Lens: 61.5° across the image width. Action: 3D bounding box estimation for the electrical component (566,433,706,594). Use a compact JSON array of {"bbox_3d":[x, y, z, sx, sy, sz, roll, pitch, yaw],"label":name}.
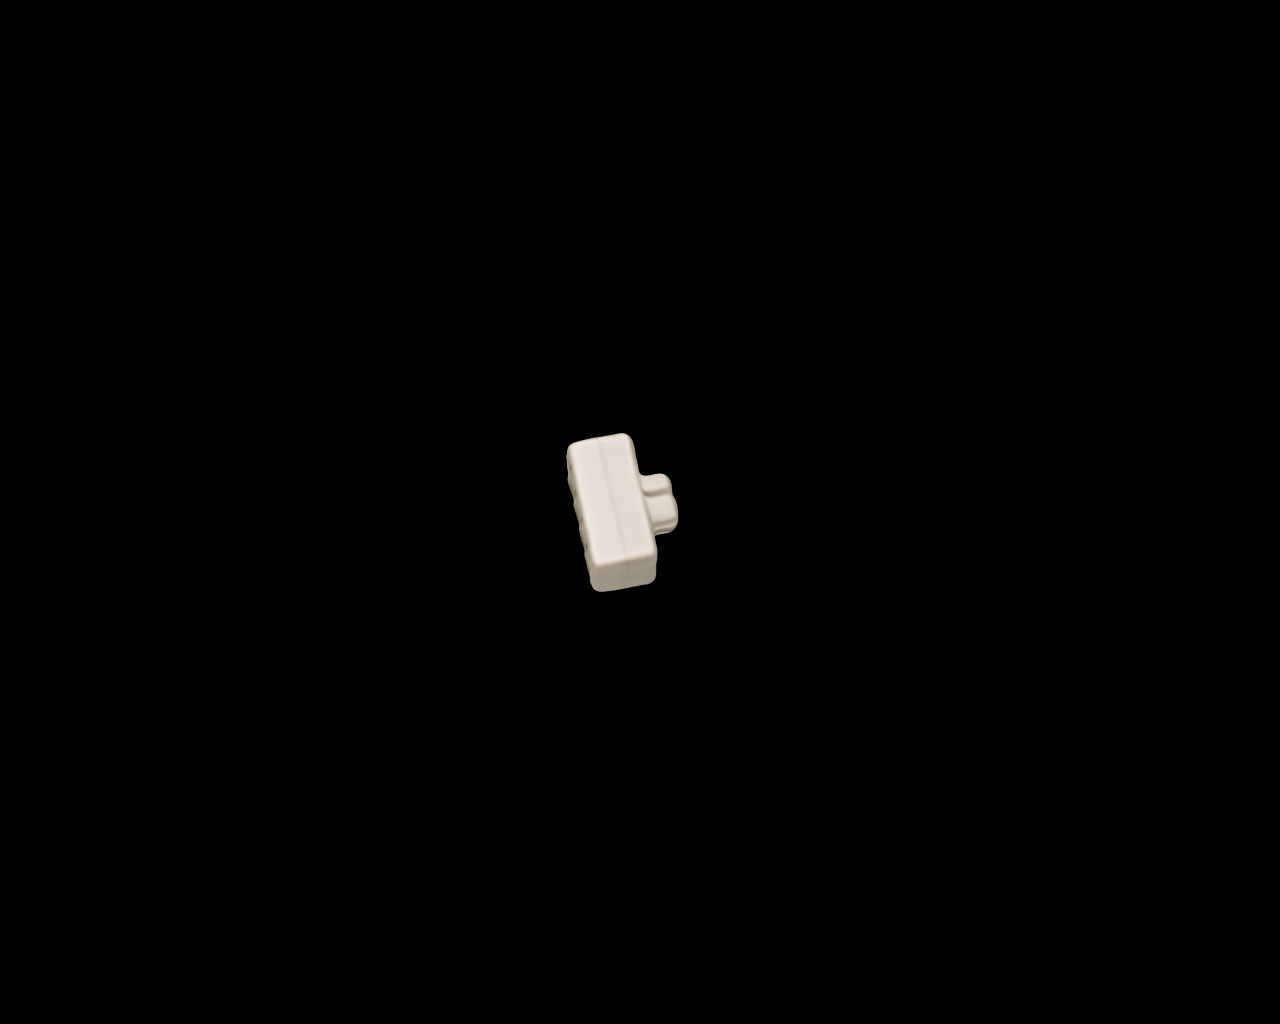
[{"bbox_3d":[0.001,-0.003,0.650,0.076,0.083,0.047,-11,-24,-5],"label":"electrical component"}]
